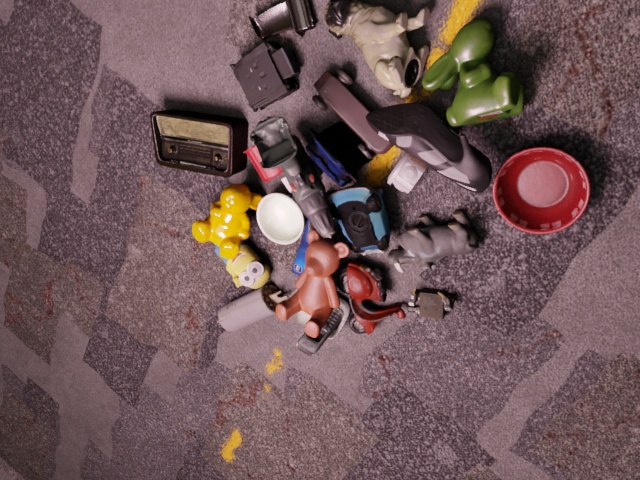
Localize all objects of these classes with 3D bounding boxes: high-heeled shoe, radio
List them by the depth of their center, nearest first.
[{"bbox_3d":[0.201,-0.167,0.990,0.249,0.086,0.145,29,163,40],"label":"high-heeled shoe"},{"bbox_3d":[-0.283,-0.227,1.258,0.230,0.073,0.131,13,115,23],"label":"radio"}]

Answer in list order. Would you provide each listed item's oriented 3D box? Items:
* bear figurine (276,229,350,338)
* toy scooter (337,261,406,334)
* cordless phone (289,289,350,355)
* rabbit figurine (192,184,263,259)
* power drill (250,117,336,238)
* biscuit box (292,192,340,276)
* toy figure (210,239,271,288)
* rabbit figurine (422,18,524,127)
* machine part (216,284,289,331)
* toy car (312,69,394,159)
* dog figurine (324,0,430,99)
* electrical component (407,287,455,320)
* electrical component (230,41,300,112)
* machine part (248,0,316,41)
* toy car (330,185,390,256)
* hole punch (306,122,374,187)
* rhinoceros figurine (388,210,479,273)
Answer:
[{"bbox_3d":[-0.010,0.087,1.148,0.120,0.132,0.195,27,131,22],"label":"bear figurine"},{"bbox_3d":[0.119,0.130,1.198,0.135,0.075,0.183,-3,112,29],"label":"toy scooter"},{"bbox_3d":[-0.028,0.187,1.231,0.147,0.184,0.088,28,125,14],"label":"cordless phone"},{"bbox_3d":[-0.193,-0.063,1.229,0.122,0.162,0.173,37,139,12],"label":"rabbit figurine"},{"bbox_3d":[-0.044,-0.129,1.032,0.086,0.207,0.232,-30,63,13],"label":"power drill"},{"bbox_3d":[-0.002,-0.004,1.212,0.059,0.063,0.202,28,120,17],"label":"biscuit box"},{"bbox_3d":[-0.195,0.040,1.321,0.180,0.089,0.082,45,119,14],"label":"toy figure"},{"bbox_3d":[0.271,-0.292,0.942,0.159,0.121,0.170,-9,89,38],"label":"rabbit figurine"},{"bbox_3d":[-0.178,0.174,1.367,0.243,0.079,0.079,-26,97,33],"label":"machine part"},{"bbox_3d":[0.071,-0.253,1.076,0.202,0.053,0.089,46,106,5],"label":"toy car"},{"bbox_3d":[0.094,-0.363,1.007,0.191,0.121,0.172,21,116,35],"label":"dog figurine"},{"bbox_3d":[0.237,0.135,1.155,0.102,0.045,0.078,11,113,23],"label":"electrical component"},{"bbox_3d":[-0.108,-0.348,1.130,0.134,0.058,0.114,-22,101,33],"label":"electrical component"},{"bbox_3d":[-0.077,-0.444,1.086,0.139,0.039,0.084,-5,113,27],"label":"machine part"},{"bbox_3d":[0.098,-0.053,1.116,0.109,0.103,0.161,-11,118,33],"label":"toy car"},{"bbox_3d":[0.030,-0.166,1.103,0.142,0.116,0.092,50,131,2],"label":"hole punch"},{"bbox_3d":[0.227,0.008,1.099,0.190,0.073,0.112,-15,113,29],"label":"rhinoceros figurine"}]
